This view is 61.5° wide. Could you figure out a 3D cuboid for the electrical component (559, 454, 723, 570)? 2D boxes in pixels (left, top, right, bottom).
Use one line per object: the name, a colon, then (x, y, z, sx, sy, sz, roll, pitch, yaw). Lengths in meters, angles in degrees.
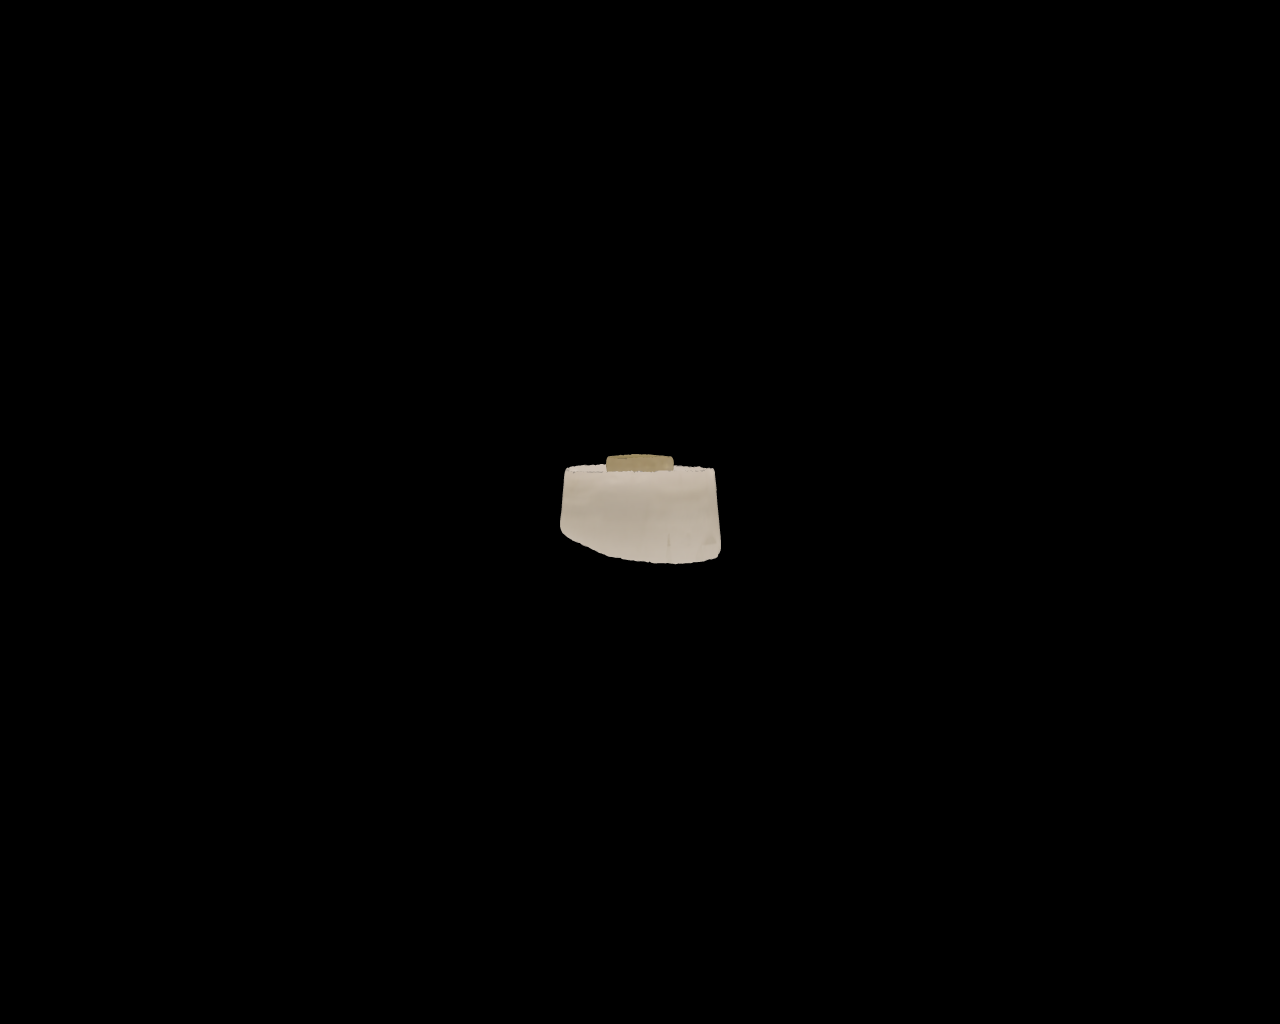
electrical component: (0.001, -0.003, 0.650, 0.099, 0.064, 0.099, 0, 5, 0)
